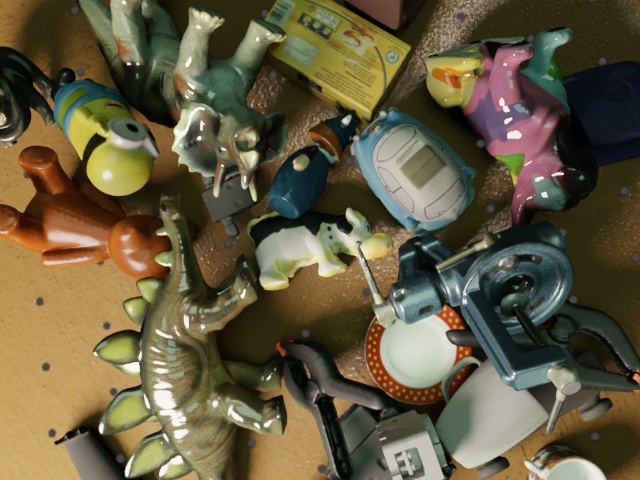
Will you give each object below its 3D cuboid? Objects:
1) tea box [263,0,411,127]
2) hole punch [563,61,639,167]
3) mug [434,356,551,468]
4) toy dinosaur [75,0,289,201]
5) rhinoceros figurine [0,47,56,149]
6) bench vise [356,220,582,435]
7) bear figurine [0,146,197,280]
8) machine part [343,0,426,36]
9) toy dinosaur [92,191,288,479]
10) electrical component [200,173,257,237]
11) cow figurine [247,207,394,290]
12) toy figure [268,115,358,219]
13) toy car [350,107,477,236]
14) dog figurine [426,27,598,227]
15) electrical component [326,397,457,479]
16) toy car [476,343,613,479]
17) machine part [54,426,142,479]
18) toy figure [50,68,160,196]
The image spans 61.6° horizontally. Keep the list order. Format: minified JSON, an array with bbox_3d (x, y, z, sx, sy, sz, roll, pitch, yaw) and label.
[{"bbox_3d":[0.014,-0.227,0.659,0.170,0.068,0.098,33,88,3],"label":"tea box"},{"bbox_3d":[0.341,-0.153,0.634,0.142,0.092,0.115,-16,82,5],"label":"hole punch"},{"bbox_3d":[0.172,0.183,0.585,0.107,0.080,0.110,-45,45,1],"label":"mug"},{"bbox_3d":[-0.176,-0.194,0.634,0.405,0.131,0.192,33,118,25],"label":"toy dinosaur"},{"bbox_3d":[-0.366,-0.170,0.618,0.073,0.190,0.111,-24,128,-1],"label":"rhinoceros figurine"},{"bbox_3d":[0.168,0.067,0.546,0.224,0.241,0.128,-13,124,-2],"label":"bench vise"},{"bbox_3d":[-0.256,-0.013,0.628,0.196,0.131,0.120,17,67,9],"label":"bear figurine"},{"bbox_3d":[0.104,-0.353,0.596,0.087,0.201,0.201,33,89,6],"label":"machine part"},{"bbox_3d":[-0.141,0.179,0.615,0.199,0.105,0.470,-11,97,-2],"label":"toy dinosaur"},{"bbox_3d":[-0.112,-0.053,0.676,0.063,0.021,0.094,-24,84,0],"label":"electrical component"},{"bbox_3d":[0.000,-0.002,0.649,0.167,0.068,0.098,-15,80,1],"label":"cow figurine"},{"bbox_3d":[-0.006,-0.095,0.637,0.058,0.064,0.154,36,64,-9],"label":"toy figure"},{"bbox_3d":[0.114,-0.080,0.622,0.109,0.103,0.161,-40,97,0],"label":"toy car"},{"bbox_3d":[0.221,-0.121,0.627,0.108,0.192,0.219,-27,114,-35],"label":"dog figurine"},{"bbox_3d":[0.073,0.256,0.633,0.134,0.058,0.115,43,87,4],"label":"electrical component"},{"bbox_3d":[0.243,0.198,0.632,0.202,0.053,0.089,-30,65,-1],"label":"toy car"},{"bbox_3d":[-0.267,0.289,0.655,0.084,0.039,0.139,-37,88,8],"label":"machine part"},{"bbox_3d":[-0.253,-0.125,0.624,0.180,0.082,0.089,42,126,28],"label":"toy figure"}]
